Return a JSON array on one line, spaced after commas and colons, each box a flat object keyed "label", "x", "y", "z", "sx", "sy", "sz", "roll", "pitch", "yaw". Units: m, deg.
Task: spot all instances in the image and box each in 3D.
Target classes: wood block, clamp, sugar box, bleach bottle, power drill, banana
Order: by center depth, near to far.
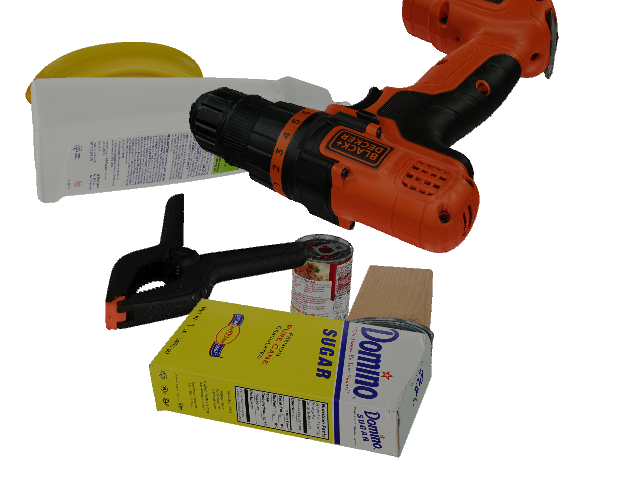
[{"label": "power drill", "x": 0.039, "y": -0.088, "z": 0.628, "sx": 0.185, "sy": 0.187, "sz": 0.057, "roll": 25, "pitch": -30, "yaw": 25}, {"label": "sugar box", "x": -0.018, "y": 0.090, "z": 0.736, "sx": 0.176, "sy": 0.048, "sz": 0.093, "roll": 5, "pitch": 30, "yaw": 18}, {"label": "bleach bottle", "x": -0.092, "y": -0.082, "z": 0.824, "sx": 0.250, "sy": 0.068, "sz": 0.103, "roll": -4, "pitch": -28, "yaw": -15}, {"label": "clamp", "x": -0.135, "y": 0.020, "z": 1.001, "sx": 0.165, "sy": 0.036, "sz": 0.209, "roll": 25, "pitch": 37, "yaw": 30}, {"label": "banana", "x": -0.194, "y": -0.164, "z": 1.040, "sx": 0.197, "sy": 0.070, "sz": 0.037, "roll": -6, "pitch": -39, "yaw": -30}, {"label": "wood block", "x": 0.091, "y": 0.110, "z": 1.387, "sx": 0.091, "sy": 0.090, "sz": 0.206, "roll": 4, "pitch": 20, "yaw": 10}]

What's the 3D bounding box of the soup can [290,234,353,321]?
[{"label": "soup can", "x": 0.001, "y": 0.053, "z": 1.210, "sx": 0.068, "sy": 0.102, "sz": 0.068, "roll": 3, "pitch": 26, "yaw": -2}]

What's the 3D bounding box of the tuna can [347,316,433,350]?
[{"label": "tuna can", "x": 0.057, "y": 0.097, "z": 0.954, "sx": 0.086, "sy": 0.034, "sz": 0.086, "roll": 2, "pitch": 13, "yaw": -1}]
